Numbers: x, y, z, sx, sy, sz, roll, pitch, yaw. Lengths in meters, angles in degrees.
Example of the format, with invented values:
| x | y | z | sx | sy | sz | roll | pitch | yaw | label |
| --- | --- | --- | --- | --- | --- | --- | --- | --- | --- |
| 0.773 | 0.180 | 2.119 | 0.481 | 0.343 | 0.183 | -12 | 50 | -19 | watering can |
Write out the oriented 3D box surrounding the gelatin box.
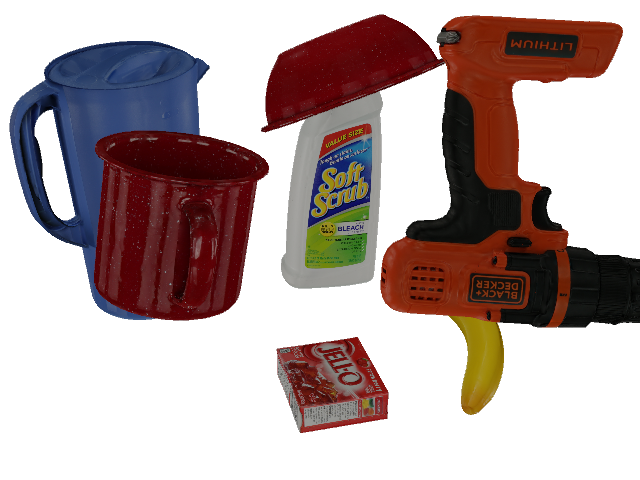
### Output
| x | y | z | sx | sy | sz | roll | pitch | yaw | label |
| --- | --- | --- | --- | --- | --- | --- | --- | --- | --- |
| 0.008 | 0.115 | 0.871 | 0.073 | 0.030 | 0.089 | -7 | 28 | -12 | gelatin box |

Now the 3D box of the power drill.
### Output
| x | y | z | sx | sy | sz | roll | pitch | yaw | label |
| --- | --- | --- | --- | --- | --- | --- | --- | --- | --- |
| 0.134 | -0.039 | 0.648 | 0.184 | 0.188 | 0.057 | 3 | 8 | -6 | power drill |

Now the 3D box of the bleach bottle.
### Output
| x | y | z | sx | sy | sz | roll | pitch | yaw | label |
| --- | --- | --- | --- | --- | --- | --- | --- | --- | --- |
| 0.011 | -0.076 | 1.089 | 0.102 | 0.251 | 0.068 | -4 | 26 | -10 | bleach bottle |

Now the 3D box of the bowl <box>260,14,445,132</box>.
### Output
| x | y | z | sx | sy | sz | roll | pitch | yaw | label |
| --- | --- | --- | --- | --- | --- | --- | --- | --- | --- |
| 0.018 | -0.141 | 0.864 | 0.162 | 0.055 | 0.162 | -21 | 8 | 3 | bowl |

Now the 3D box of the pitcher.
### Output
| x | y | z | sx | sy | sz | roll | pitch | yaw | label |
| --- | --- | --- | --- | --- | --- | --- | --- | --- | --- |
| -0.179 | -0.050 | 0.975 | 0.149 | 0.243 | 0.145 | 3 | 28 | 8 | pitcher |

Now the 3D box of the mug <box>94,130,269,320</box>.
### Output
| x | y | z | sx | sy | sz | roll | pitch | yaw | label |
| --- | --- | --- | --- | --- | --- | --- | --- | --- | --- |
| -0.075 | -0.004 | 0.571 | 0.093 | 0.081 | 0.117 | 1 | 21 | -23 | mug |

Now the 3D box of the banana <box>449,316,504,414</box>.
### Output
| x | y | z | sx | sy | sz | roll | pitch | yaw | label |
| --- | --- | --- | --- | --- | --- | --- | --- | --- | --- |
| 0.157 | 0.107 | 1.119 | 0.069 | 0.037 | 0.198 | -25 | 33 | 4 | banana |
